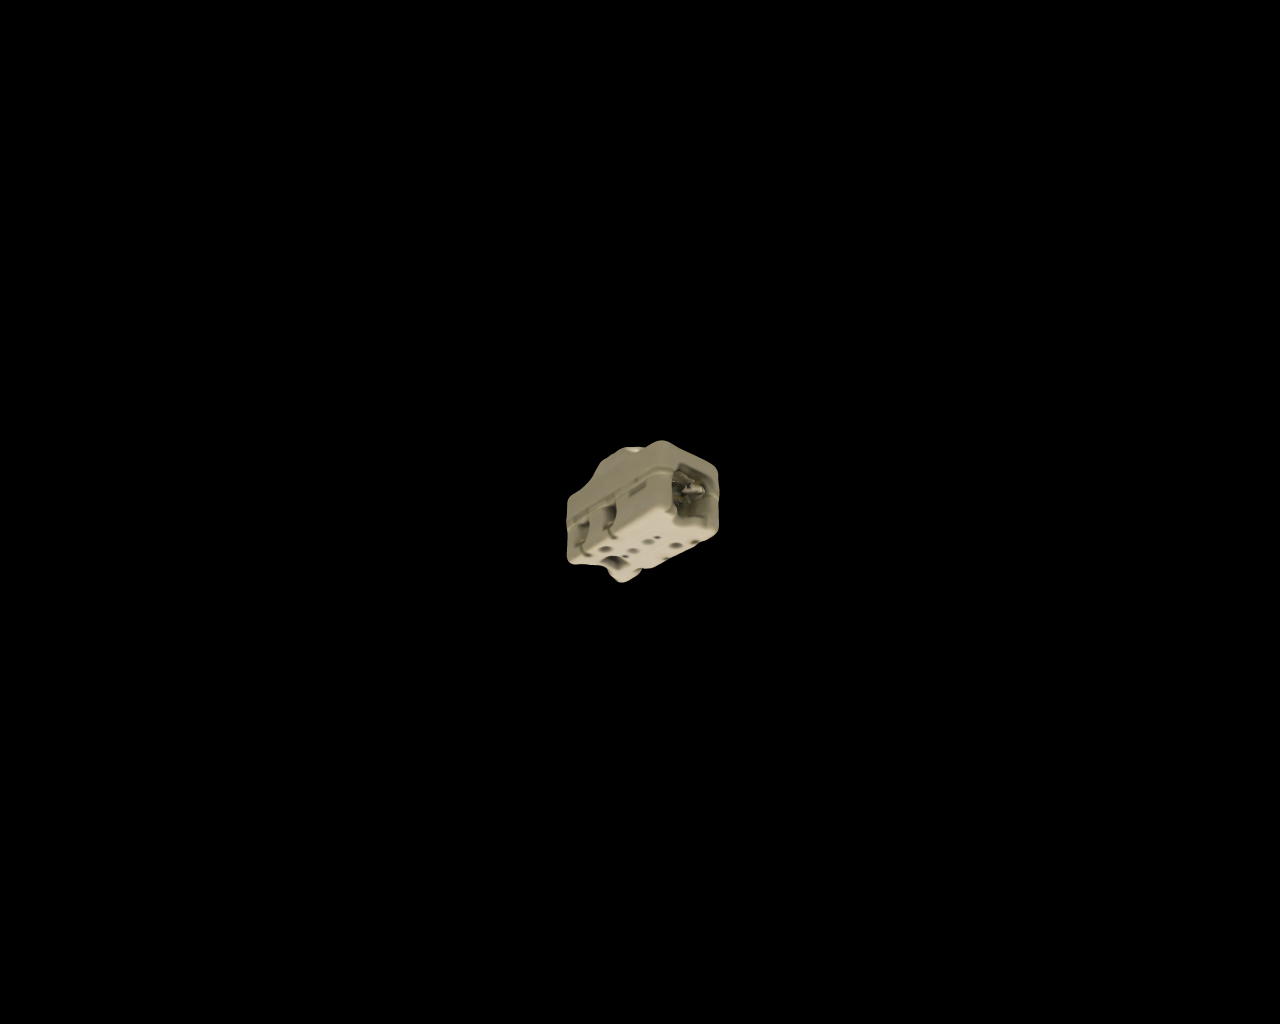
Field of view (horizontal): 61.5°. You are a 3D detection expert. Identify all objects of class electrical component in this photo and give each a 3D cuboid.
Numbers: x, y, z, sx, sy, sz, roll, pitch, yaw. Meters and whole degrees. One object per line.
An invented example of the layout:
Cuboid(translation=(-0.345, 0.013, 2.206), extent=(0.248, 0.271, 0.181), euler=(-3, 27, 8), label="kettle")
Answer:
Cuboid(translation=(0.001, -0.003, 0.650), extent=(0.050, 0.056, 0.089), euler=(24, -38, -34), label="electrical component")
